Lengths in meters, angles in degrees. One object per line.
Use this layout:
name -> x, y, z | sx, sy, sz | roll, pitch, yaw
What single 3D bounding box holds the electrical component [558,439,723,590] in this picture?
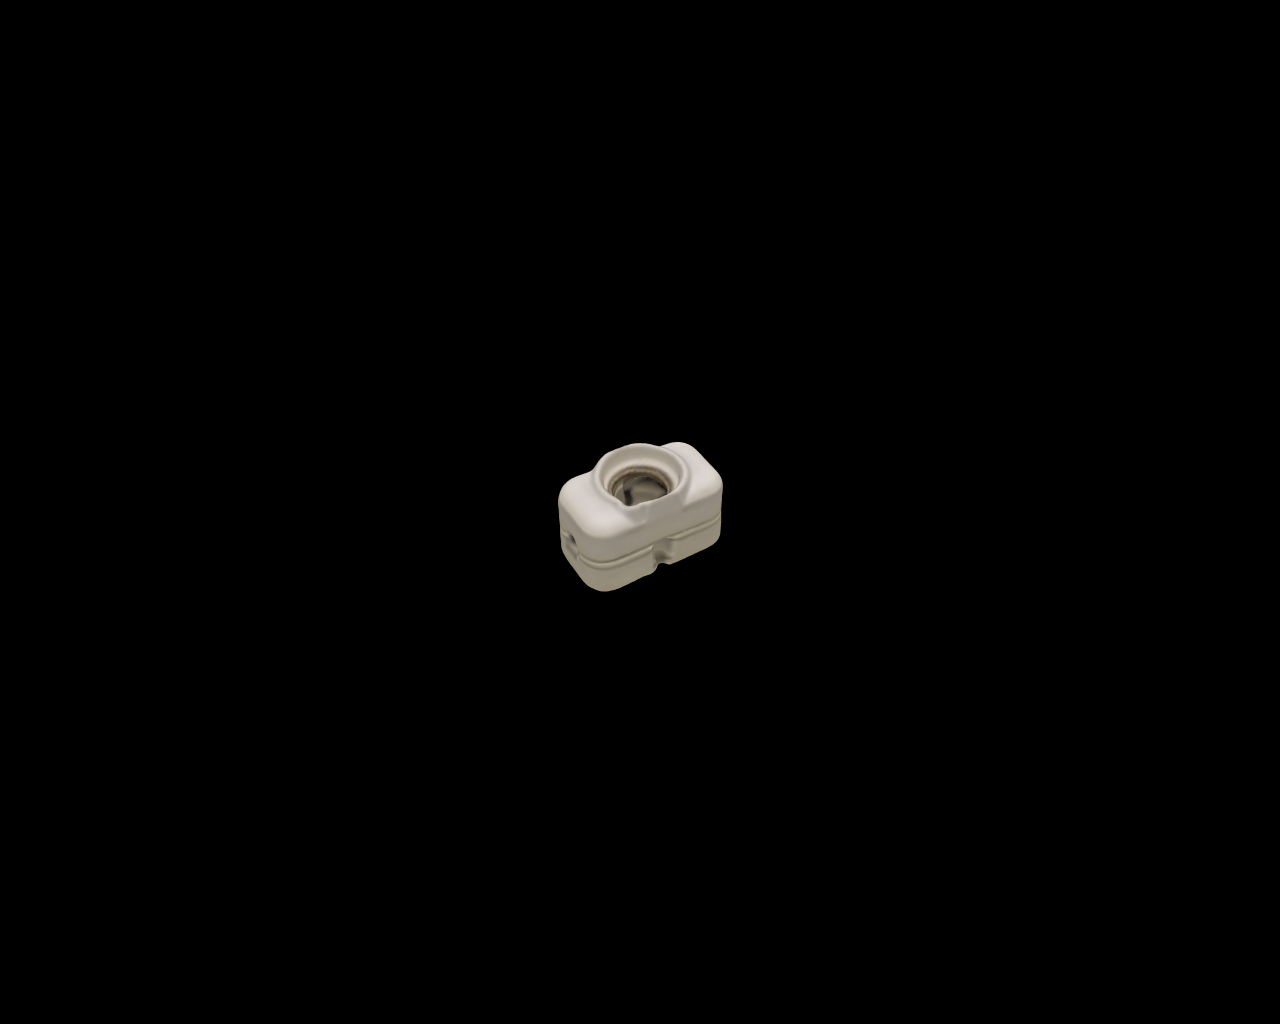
electrical component -> 0.001, -0.003, 0.650 | 0.095, 0.059, 0.054 | -22, 49, -21
